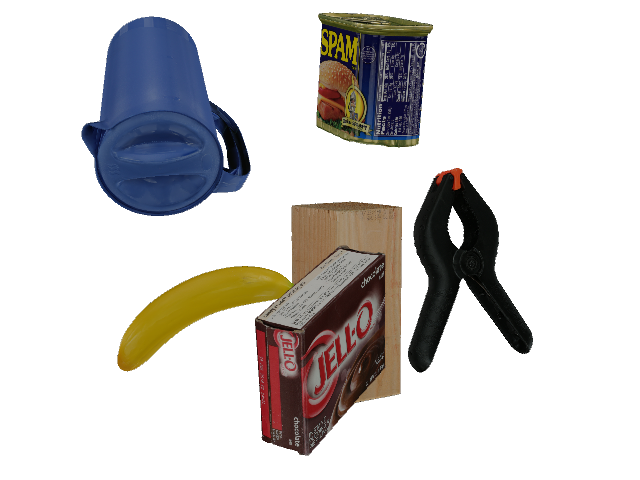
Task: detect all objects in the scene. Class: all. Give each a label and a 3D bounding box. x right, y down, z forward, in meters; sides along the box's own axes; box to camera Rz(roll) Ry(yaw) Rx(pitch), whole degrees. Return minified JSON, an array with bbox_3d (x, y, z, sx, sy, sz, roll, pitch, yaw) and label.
[{"bbox_3d":[0.035,-0.117,0.765,0.057,0.084,0.102,-3,17,-21],"label":"can of meat"},{"bbox_3d":[0.028,0.064,1.166,0.090,0.206,0.091,-5,9,-37],"label":"wood block"},{"bbox_3d":[0.111,0.028,0.900,0.120,0.171,0.039,-16,-1,-32],"label":"clamp"},{"bbox_3d":[-0.174,-0.145,1.193,0.145,0.149,0.243,-19,40,5],"label":"pitcher"},{"bbox_3d":[0.003,0.066,0.675,0.039,0.090,0.113,12,30,24],"label":"pudding box"},{"bbox_3d":[-0.110,0.065,0.966,0.198,0.069,0.037,-20,26,13],"label":"banana"}]
